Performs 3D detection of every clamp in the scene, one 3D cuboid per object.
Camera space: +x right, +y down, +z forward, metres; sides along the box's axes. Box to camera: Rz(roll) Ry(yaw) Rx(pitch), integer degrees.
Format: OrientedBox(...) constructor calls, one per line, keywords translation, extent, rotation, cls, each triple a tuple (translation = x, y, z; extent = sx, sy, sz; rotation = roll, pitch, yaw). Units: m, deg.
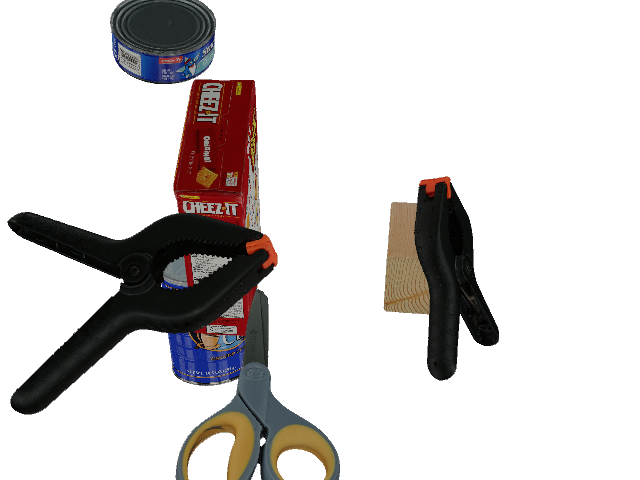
OrientedBox(translation=(0.110, 0.034, 0.924), extent=(0.039, 0.171, 0.120), rotation=(-12, 13, 27), cls="clamp")
OrientedBox(translation=(-0.138, 0.023, 0.787), extent=(0.210, 0.164, 0.036), rotation=(-19, -30, 1), cls="clamp")

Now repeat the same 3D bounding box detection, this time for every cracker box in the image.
OrientedBox(translation=(-0.101, -0.031, 1.087), extent=(0.072, 0.164, 0.214), rotation=(1, -42, 1), cls="cracker box")

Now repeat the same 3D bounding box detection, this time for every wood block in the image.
OrientedBox(translation=(0.145, 0.023, 1.599), extent=(0.091, 0.090, 0.206), rotation=(4, 25, 4), cls="wood block")

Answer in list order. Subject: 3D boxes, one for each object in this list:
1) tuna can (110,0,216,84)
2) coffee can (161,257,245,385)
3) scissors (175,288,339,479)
OrientedBox(translation=(-0.129, -0.167, 0.880), extent=(0.086, 0.086, 0.034), rotation=(0, -43, -7), cls="tuna can")
OrientedBox(translation=(-0.136, 0.088, 1.287), extent=(0.103, 0.140, 0.103), rotation=(-3, 25, 1), cls="coffee can")
OrientedBox(translation=(-0.022, 0.091, 0.625), extent=(0.096, 0.016, 0.201), rotation=(12, 32, 10), cls="scissors")
